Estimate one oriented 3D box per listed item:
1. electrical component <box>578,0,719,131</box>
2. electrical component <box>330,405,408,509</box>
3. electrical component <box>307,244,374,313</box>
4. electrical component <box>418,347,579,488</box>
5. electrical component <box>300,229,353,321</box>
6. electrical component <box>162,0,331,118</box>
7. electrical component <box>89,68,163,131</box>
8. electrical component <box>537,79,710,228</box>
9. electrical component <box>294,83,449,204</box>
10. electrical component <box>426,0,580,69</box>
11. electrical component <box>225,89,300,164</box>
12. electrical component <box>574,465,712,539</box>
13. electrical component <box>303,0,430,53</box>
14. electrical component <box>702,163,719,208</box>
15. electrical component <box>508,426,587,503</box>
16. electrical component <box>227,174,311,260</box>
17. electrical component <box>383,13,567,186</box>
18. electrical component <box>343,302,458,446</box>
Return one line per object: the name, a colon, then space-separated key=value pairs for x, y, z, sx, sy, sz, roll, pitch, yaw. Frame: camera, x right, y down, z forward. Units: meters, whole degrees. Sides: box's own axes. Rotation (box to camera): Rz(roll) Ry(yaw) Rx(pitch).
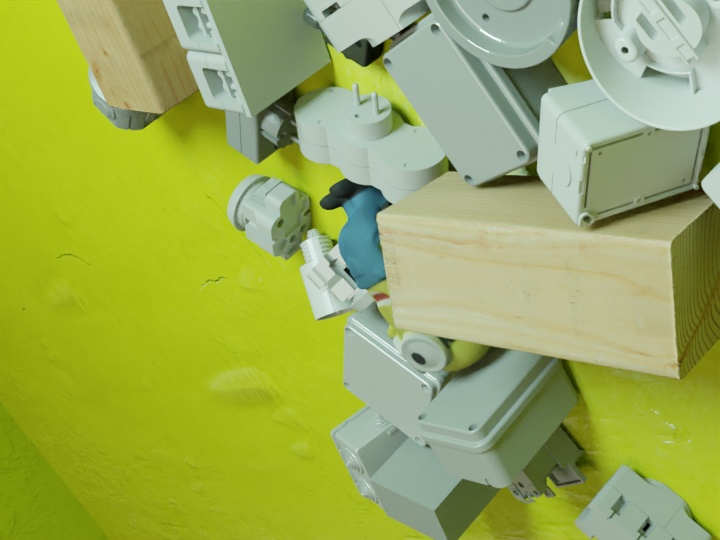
electrical component: x=0.163 y=-0.130 z=0.553 sx=0.099 sy=0.064 sz=0.099 roll=22 pitch=140 yaw=20
electrical component: x=0.032 y=0.176 z=1.065 sx=0.048 sy=0.100 sz=0.099 roll=27 pitch=146 yaw=56
electrical component: x=0.000 y=0.000 z=0.935 sx=0.057 sy=0.058 sz=0.078 roll=47 pitch=118 yaw=1
electrical component: x=0.111 y=0.111 z=0.864 sx=0.078 sy=0.113 sz=0.057 roll=3 pitch=130 yaw=53
electrical component: x=-0.032 y=0.002 z=0.989 sx=0.043 sy=0.043 sz=0.081 roll=-32 pitch=74 yaw=61
electrical component: x=-0.094 y=-0.203 z=0.797 sx=0.062 sy=0.089 sz=0.150 roll=17 pitch=138 yaw=43
electrical component: x=-0.213 y=-0.174 z=1.005 sx=0.080 sy=0.080 sz=0.051 roll=47 pitch=156 yaw=5
electrical component: x=0.154 y=-0.077 z=0.618 sx=0.061 sy=0.096 sz=0.061 roll=84 pitch=164 yaw=-46
electrical component: x=0.007 y=-0.107 z=0.811 sx=0.138 sy=0.052 sz=0.073 roll=30 pitch=146 yaw=31
electrical component: x=0.090 y=-0.176 z=0.607 sx=0.108 sy=0.060 sz=0.108 roll=34 pitch=147 yaw=26
electrical component: x=-0.070 y=-0.127 z=0.897 sx=0.076 sy=0.047 sz=0.083 roll=36 pitch=149 yaw=22
electrical component: x=0.231 y=0.208 z=0.872 sx=0.089 sy=0.056 sz=0.050 roll=40 pitch=149 yaw=16
electrical component: x=0.015 y=-0.182 z=0.693 sx=0.089 sy=0.050 sz=0.055 roll=-23 pitch=106 yaw=43
electrical component: x=0.237 y=-0.033 z=0.581 sx=0.089 sy=0.056 sz=0.050 roll=49 pitch=151 yaw=0
electrical component: x=0.149 y=0.160 z=0.920 sx=0.081 sy=0.064 sz=0.042 roll=51 pitch=150 yaw=-2
electrical component: x=-0.085 y=-0.053 z=0.995 sx=0.057 sy=0.058 sz=0.078 roll=31 pitch=147 yaw=24
electrical component: x=0.078 y=-0.118 z=0.696 sx=0.113 sy=0.057 sz=0.078 roll=54 pitch=151 yaw=-9
electrical component: x=0.041 y=0.091 z=0.993 sx=0.109 sy=0.056 sz=0.108 roll=35 pitch=148 yaw=24
